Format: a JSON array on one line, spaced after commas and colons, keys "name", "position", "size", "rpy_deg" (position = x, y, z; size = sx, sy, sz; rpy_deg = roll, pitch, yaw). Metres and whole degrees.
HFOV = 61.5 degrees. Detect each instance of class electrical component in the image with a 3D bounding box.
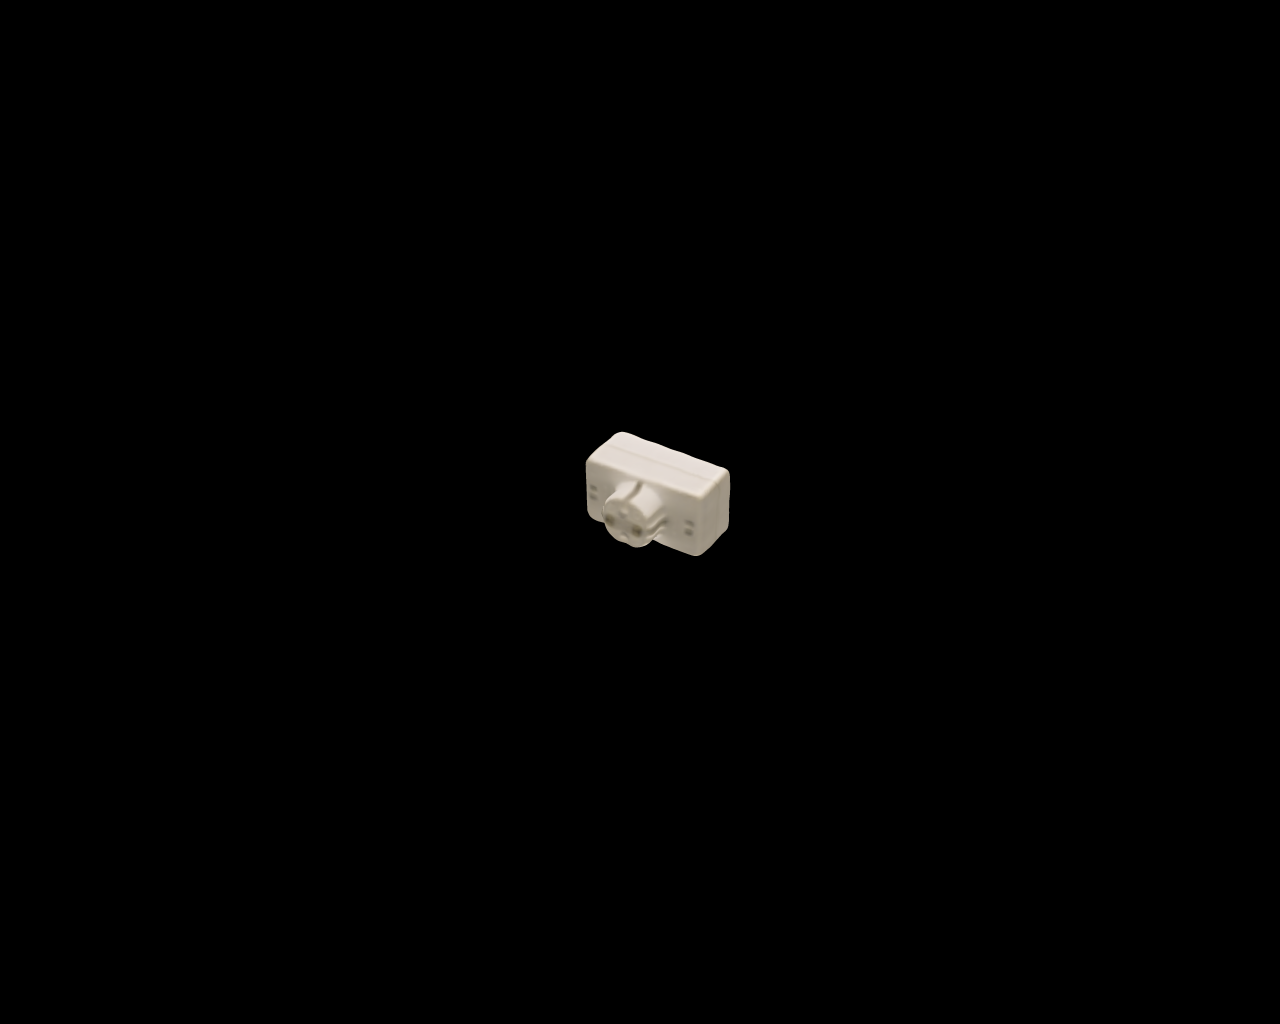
[{"name": "electrical component", "position": [0.001, -0.003, 0.650], "size": [0.083, 0.047, 0.076], "rpy_deg": [21, 41, 26]}]
